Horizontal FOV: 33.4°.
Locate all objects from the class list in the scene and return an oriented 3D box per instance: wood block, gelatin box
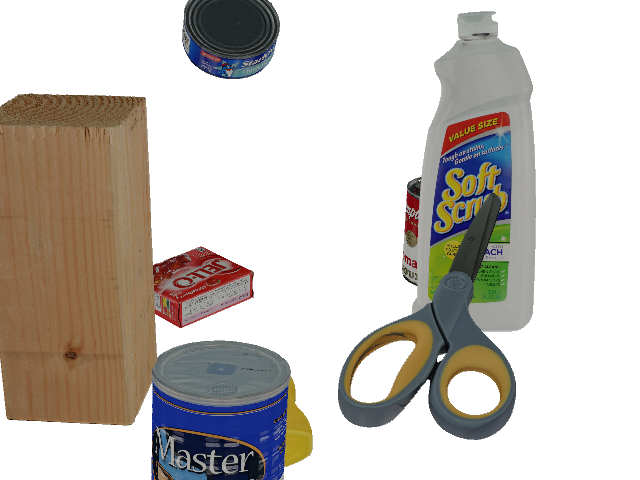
[{"bbox_3d":[-0.166,0.012,0.723,0.091,0.206,0.090,2,20,3],"label":"wood block"},{"bbox_3d":[-0.116,0.040,0.964,0.073,0.030,0.089,24,34,39],"label":"gelatin box"}]

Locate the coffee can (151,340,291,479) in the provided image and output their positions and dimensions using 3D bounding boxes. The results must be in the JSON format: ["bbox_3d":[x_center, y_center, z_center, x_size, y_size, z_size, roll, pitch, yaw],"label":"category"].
[{"bbox_3d":[-0.077,0.159,0.804,0.103,0.140,0.103,3,17,-1],"label":"coffee can"}]

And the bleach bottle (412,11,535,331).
[{"bbox_3d":[0.121,-0.055,0.858,0.103,0.251,0.068,2,15,20],"label":"bleach bottle"}]

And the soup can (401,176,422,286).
[{"bbox_3d":[0.121,-0.009,1.119,0.068,0.102,0.068,1,26,-1],"label":"soup can"}]

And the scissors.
[{"bbox_3d":[0.086,0.038,0.575,0.096,0.016,0.201,23,45,29],"label":"scissors"}]

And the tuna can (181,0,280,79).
[{"bbox_3d":[-0.081,-0.186,0.955,0.086,0.086,0.034,0,-30,-12],"label":"tuna can"}]

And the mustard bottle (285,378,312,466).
[{"bbox_3d":[-0.075,0.190,1.261,0.096,0.058,0.192,-9,29,-10],"label":"mustard bottle"}]
